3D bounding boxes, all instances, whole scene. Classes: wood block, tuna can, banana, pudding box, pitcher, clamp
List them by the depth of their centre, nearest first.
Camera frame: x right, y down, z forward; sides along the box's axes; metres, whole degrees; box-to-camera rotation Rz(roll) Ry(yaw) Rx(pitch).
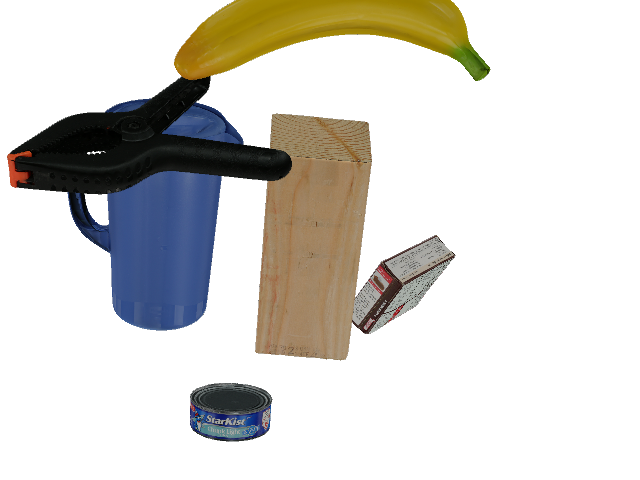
[{"bbox_3d":[0.008,-0.133,0.654,0.197,0.069,0.037,-3,-30,-12],"label":"banana"},{"bbox_3d":[-0.138,-0.073,0.842,0.209,0.036,0.165,-21,43,-30],"label":"clamp"},{"bbox_3d":[-0.009,-0.002,0.983,0.090,0.206,0.091,5,29,-2],"label":"wood block"},{"bbox_3d":[-0.094,0.179,1.116,0.086,0.034,0.086,3,12,-1],"label":"tuna can"},{"bbox_3d":[-0.185,-0.028,1.180,0.149,0.243,0.144,26,31,35],"label":"pitcher"},{"bbox_3d":[0.089,0.048,1.182,0.039,0.090,0.113,44,38,16],"label":"pudding box"}]
